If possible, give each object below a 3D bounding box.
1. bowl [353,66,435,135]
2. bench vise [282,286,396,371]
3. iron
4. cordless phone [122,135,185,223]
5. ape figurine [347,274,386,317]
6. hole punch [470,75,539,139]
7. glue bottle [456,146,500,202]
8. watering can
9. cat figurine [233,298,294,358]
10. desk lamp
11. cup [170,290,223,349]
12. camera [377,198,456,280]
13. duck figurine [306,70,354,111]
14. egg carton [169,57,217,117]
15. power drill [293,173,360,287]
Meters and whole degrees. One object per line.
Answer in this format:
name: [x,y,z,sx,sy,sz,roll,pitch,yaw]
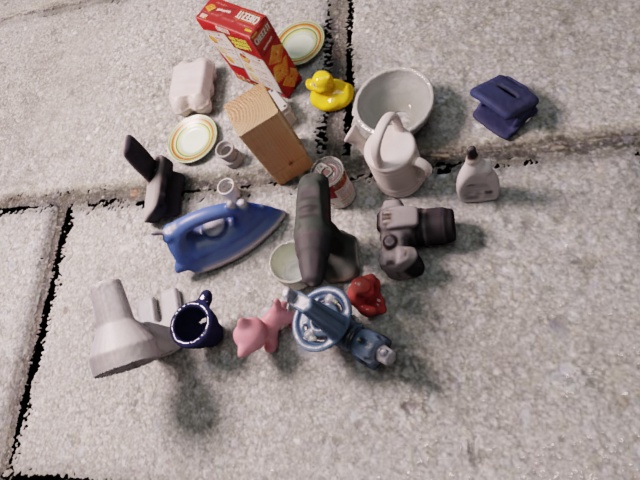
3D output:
bowl: [0.157,-0.268,1.179,0.167,0.075,0.167,-7,66,16]
bench vise: [0.031,0.135,0.970,0.206,0.220,0.121,7,71,22]
iron: [-0.208,-0.032,1.168,0.258,0.142,0.118,-24,62,8]
cordless phone: [-0.382,-0.132,1.245,0.094,0.185,0.147,-10,65,15]
ape figurine: [0.082,0.095,1.043,0.076,0.092,0.078,18,75,25]
hole punch: [0.354,-0.270,1.103,0.101,0.091,0.108,-44,61,-2]
glue bottle: [0.277,-0.120,1.020,0.078,0.173,0.037,-3,67,18]
watering can: [0.127,-0.166,1.079,0.172,0.194,0.101,3,69,20]
cat figurine: [-0.109,0.161,1.066,0.067,0.118,0.128,39,84,28]
desk lamp: [-0.353,0.169,1.092,0.118,0.214,0.203,-22,63,9]
cup: [-0.226,0.162,1.119,0.091,0.095,0.118,13,73,23]
camera: [0.177,-0.011,1.049,0.136,0.101,0.143,-5,67,17]
duck figurine: [0.018,-0.334,1.249,0.104,0.086,0.077,4,69,20]
egg carton: [-0.305,-0.370,1.385,0.107,0.069,0.150,-6,67,17]
power drill: [0.010,0.004,1.040,0.075,0.209,0.229,-12,65,14]
